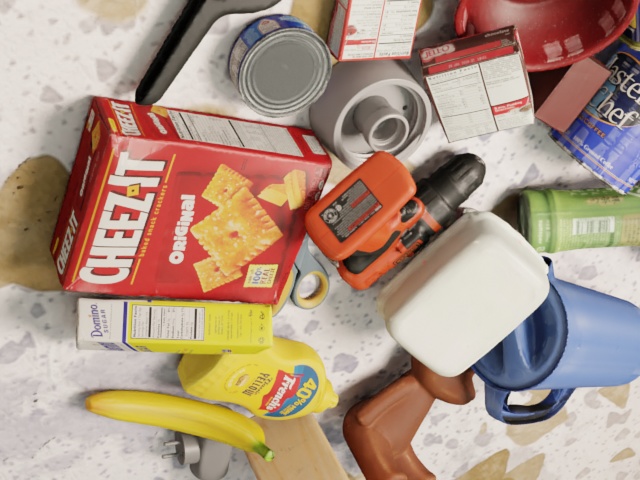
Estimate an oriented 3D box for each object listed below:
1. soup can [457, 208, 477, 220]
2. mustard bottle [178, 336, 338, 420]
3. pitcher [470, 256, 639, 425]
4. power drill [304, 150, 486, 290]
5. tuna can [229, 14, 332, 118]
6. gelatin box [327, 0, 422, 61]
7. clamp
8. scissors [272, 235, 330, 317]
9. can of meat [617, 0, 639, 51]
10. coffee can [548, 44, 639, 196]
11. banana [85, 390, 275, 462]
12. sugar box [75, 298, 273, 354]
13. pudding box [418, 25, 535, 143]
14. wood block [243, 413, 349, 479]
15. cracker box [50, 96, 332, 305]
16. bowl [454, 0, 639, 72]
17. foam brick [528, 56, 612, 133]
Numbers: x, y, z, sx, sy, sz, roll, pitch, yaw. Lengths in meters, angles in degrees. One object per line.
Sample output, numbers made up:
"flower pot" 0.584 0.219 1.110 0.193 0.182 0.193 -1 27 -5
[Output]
"soup can" 0.153 0.026 1.137 0.068 0.068 0.102 16 117 -36
"mustard bottle" -0.051 0.145 1.133 0.191 0.058 0.096 27 112 -40
"pitcher" 0.276 0.119 1.212 0.149 0.145 0.242 -36 150 33
"power drill" 0.073 -0.028 1.011 0.184 0.057 0.187 -43 161 8
"tuna can" -0.035 -0.151 0.926 0.086 0.034 0.086 -14 130 -17
"gelatin box" 0.049 -0.202 0.932 0.073 0.030 0.089 -8 128 -24
"clamp" -0.086 -0.204 0.856 0.209 0.036 0.164 -21 132 -12
"scissors" -0.007 0.001 1.072 0.096 0.016 0.202 12 119 -35
"can of meat" 0.288 -0.236 0.981 0.057 0.102 0.084 -24 130 -8
"coffee can" 0.314 -0.130 1.074 0.102 0.103 0.140 24 112 -38
"banana" -0.140 0.183 1.099 0.197 0.069 0.037 14 87 -2
"sugar box" -0.137 0.082 0.990 0.176 0.048 0.093 0 169 -12
"pudding box" 0.147 -0.142 0.989 0.090 0.039 0.113 -11 146 14
"wood block" -0.009 0.281 1.158 0.090 0.206 0.091 -26 133 -7
"cracker box" -0.114 -0.028 0.955 0.213 0.072 0.164 5 123 -30
"bowl" 0.198 -0.221 0.951 0.162 0.055 0.162 -1 149 -1
"foam brick" 0.235 -0.154 1.049 0.051 0.053 0.078 22 114 -38
